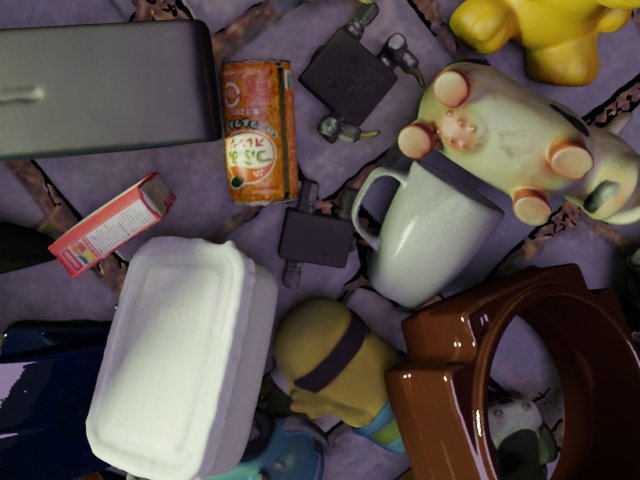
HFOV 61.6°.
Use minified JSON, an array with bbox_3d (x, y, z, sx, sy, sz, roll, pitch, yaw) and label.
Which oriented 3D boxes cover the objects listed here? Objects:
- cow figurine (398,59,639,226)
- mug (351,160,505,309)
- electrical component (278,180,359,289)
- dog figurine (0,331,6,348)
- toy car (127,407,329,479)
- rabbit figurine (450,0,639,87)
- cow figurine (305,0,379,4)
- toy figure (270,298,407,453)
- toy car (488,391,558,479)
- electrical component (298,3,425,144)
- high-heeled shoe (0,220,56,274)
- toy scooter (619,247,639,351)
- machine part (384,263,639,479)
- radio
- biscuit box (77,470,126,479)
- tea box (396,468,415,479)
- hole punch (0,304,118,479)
[{"bbox_3d":[0.169,-0.072,0.416,0.195,0.127,0.085,29,129,4],"label":"cow figurine"},{"bbox_3d":[0.075,-0.004,0.433,0.109,0.081,0.107,23,107,-16],"label":"mug"},{"bbox_3d":[-0.001,-0.001,0.452,0.063,0.021,0.094,11,100,-10],"label":"electrical component"},{"bbox_3d":[-0.304,0.115,0.314,0.172,0.121,0.190,22,95,-42],"label":"dog figurine"},{"bbox_3d":[-0.069,0.203,0.424,0.162,0.103,0.109,-18,141,6],"label":"toy car"},{"bbox_3d":[0.193,-0.187,0.362,0.122,0.173,0.162,32,100,-9],"label":"rabbit figurine"},{"bbox_3d":[-0.025,-0.227,0.378,0.098,0.068,0.167,-35,101,7],"label":"cow figurine"},{"bbox_3d":[0.042,0.118,0.454,0.180,0.082,0.089,30,85,-8],"label":"toy figure"},{"bbox_3d":[0.184,0.243,0.511,0.073,0.056,0.201,-12,104,-11],"label":"toy car"},{"bbox_3d":[0.030,-0.124,0.418,0.102,0.045,0.078,-44,105,3],"label":"electrical component"},{"bbox_3d":[-0.322,-0.049,0.392,0.249,0.086,0.145,5,70,-26],"label":"high-heeled shoe"},{"bbox_3d":[0.306,0.070,0.482,0.135,0.075,0.183,-6,107,-5],"label":"toy scooter"},{"bbox_3d":[0.165,0.130,0.417,0.201,0.087,0.201,-16,85,-31],"label":"machine part"},{"bbox_3d":[-0.181,-0.091,0.353,0.230,0.131,0.073,-5,102,-6],"label":"radio"},{"bbox_3d":[-0.196,0.239,0.456,0.202,0.063,0.059,25,97,-12],"label":"biscuit box"},{"bbox_3d":[0.065,0.291,0.483,0.169,0.098,0.068,-39,103,3],"label":"tea box"},{"bbox_3d":[-0.199,0.126,0.421,0.116,0.092,0.142,0,98,-12],"label":"hole punch"}]
